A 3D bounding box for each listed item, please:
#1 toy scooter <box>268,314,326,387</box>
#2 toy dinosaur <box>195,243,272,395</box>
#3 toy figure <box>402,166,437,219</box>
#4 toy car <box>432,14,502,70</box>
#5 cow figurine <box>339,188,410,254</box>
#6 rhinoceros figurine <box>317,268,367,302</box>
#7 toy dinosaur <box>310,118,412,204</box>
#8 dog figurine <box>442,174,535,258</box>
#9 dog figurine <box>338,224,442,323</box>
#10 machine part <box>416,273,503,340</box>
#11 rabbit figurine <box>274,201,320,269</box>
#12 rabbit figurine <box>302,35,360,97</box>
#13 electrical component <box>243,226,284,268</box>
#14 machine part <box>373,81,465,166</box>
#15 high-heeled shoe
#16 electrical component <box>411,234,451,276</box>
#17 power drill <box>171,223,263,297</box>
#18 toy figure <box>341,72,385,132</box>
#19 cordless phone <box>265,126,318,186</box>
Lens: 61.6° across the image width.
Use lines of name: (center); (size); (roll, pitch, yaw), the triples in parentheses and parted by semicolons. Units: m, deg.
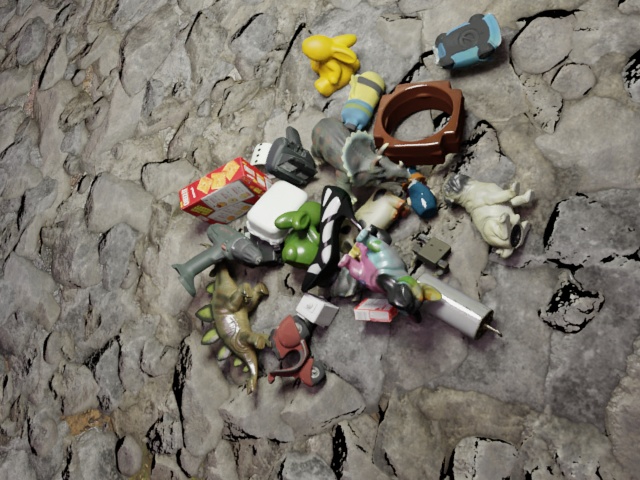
toy scooter: (-0.075, 0.277, 1.300); (0.135, 0.075, 0.184); (-21, 68, -3)
toy dinosaur: (-0.235, 0.182, 1.418); (0.199, 0.105, 0.471); (-29, 58, 22)
toy figure: (0.228, -0.123, 1.283); (0.057, 0.064, 0.154); (-59, 42, 47)
toy car: (0.359, -0.456, 1.288); (0.162, 0.103, 0.109); (-20, 69, 27)
cow figurine: (0.110, -0.046, 1.308); (0.195, 0.085, 0.127); (-47, 56, 4)
rhinoceros figurine: (0.079, 0.088, 1.290); (0.190, 0.073, 0.112); (-16, 69, 23)
toy dinosaur: (0.047, -0.228, 1.314); (0.131, 0.192, 0.405); (-28, 50, -16)
dog figurine: (0.351, -0.057, 1.184); (0.191, 0.121, 0.172); (9, 75, 45)
dog figurine: (0.156, 0.075, 1.158); (0.219, 0.191, 0.108); (40, 108, 7)
machine part: (0.281, 0.141, 1.158); (0.243, 0.079, 0.079); (32, 91, 33)
rabbit figurine: (-0.045, -0.021, 1.345); (0.121, 0.159, 0.170); (2, 76, 38)
rabbit figurine: (0.026, -0.483, 1.441); (0.162, 0.173, 0.122); (-9, 67, 31)
electrical component: (-0.141, 0.013, 1.443); (0.134, 0.058, 0.115); (-6, 74, 27)
machine part: (0.239, -0.276, 1.284); (0.202, 0.087, 0.201); (1, 60, 25)
high-heeled shoe: (-0.003, -0.004, 1.254); (0.145, 0.086, 0.248); (47, 108, 20)
electrical component: (0.255, 0.037, 1.229); (0.102, 0.045, 0.078); (27, 60, 30)
power drill: (-0.274, 0.052, 1.397); (0.207, 0.085, 0.232); (-42, 42, -6)
toy figure: (0.111, -0.354, 1.408); (0.089, 0.082, 0.180); (15, 74, 12)
cordless phone: (-0.084, -0.248, 1.444); (0.089, 0.146, 0.184); (-29, 57, 31)
